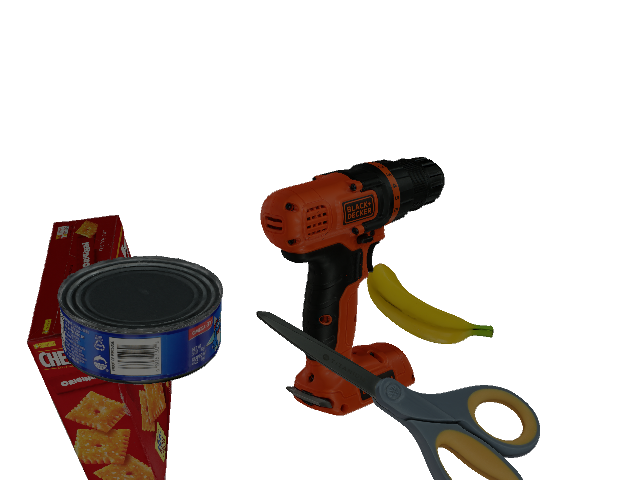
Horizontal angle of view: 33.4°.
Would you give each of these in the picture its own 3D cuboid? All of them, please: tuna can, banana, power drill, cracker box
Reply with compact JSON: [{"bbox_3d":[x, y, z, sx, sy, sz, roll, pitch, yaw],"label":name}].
[{"bbox_3d":[-0.095,0.041,0.566,0.086,0.034,0.086,2,24,-1],"label":"tuna can"},{"bbox_3d":[0.098,0.071,1.162,0.069,0.037,0.198,4,18,-37],"label":"banana"},{"bbox_3d":[0.034,0.032,0.851,0.184,0.188,0.057,-16,19,-40],"label":"power drill"},{"bbox_3d":[-0.194,0.109,0.983,0.072,0.214,0.164,-8,38,2],"label":"cracker box"}]

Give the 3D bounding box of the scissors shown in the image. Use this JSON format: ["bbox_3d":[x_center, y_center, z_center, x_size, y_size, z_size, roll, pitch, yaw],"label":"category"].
[{"bbox_3d":[0.060,0.091,0.672,0.096,0.202,0.016,-39,-10,-36],"label":"scissors"}]
